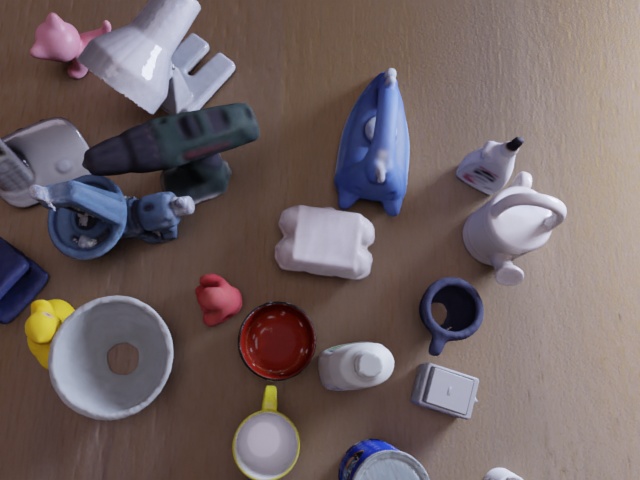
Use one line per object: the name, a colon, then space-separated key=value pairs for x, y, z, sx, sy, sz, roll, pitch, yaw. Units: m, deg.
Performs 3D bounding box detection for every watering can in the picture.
watering can: x=0.290 y=-0.020 z=0.845 sx=0.101 sy=0.194 sz=0.173 roll=-5 pitch=77 yaw=-6

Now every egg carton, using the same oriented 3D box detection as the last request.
egg carton: x=0.008 y=0.003 z=0.878 sx=0.150 sy=0.069 sz=0.107 roll=7 pitch=76 yaw=-3

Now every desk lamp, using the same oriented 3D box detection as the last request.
desk lamp: x=-0.234 y=-0.266 z=0.844 sx=0.118 sy=0.213 sz=0.203 roll=37 pitch=77 yaw=4

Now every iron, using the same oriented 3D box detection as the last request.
iron: x=0.094 y=-0.176 z=0.890 sx=0.118 sy=0.141 sz=0.258 roll=8 pitch=76 yaw=-3

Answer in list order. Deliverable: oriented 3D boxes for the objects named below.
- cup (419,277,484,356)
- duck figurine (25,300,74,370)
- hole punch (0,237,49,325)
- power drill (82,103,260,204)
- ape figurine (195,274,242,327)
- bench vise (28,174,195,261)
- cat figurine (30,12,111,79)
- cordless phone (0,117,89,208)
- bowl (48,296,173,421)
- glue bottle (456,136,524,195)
cup: x=0.181 y=0.120 z=0.854 sx=0.091 sy=0.095 sz=0.118 roll=24 pitch=76 yaw=1
duck figurine: x=-0.381 y=0.131 z=0.804 sx=0.077 sy=0.086 sz=0.104 roll=-13 pitch=78 yaw=-8
hole punch: x=-0.466 y=0.056 z=0.811 sx=0.101 sy=0.091 sz=0.109 roll=36 pitch=77 yaw=4
power drill: x=-0.196 y=-0.114 z=0.815 sx=0.230 sy=0.208 sz=0.075 roll=-24 pitch=80 yaw=-10
ape figurine: x=-0.153 y=0.087 z=0.832 sx=0.076 sy=0.092 sz=0.078 roll=13 pitch=76 yaw=-2
bench vise: x=-0.290 y=-0.052 z=0.786 sx=0.207 sy=0.219 sz=0.121 roll=-26 pitch=80 yaw=-10
cat figurine: x=-0.380 y=-0.309 z=0.890 sx=0.128 sy=0.117 sz=0.067 roll=-18 pitch=79 yaw=-9
cordless phone: x=-0.417 y=-0.129 z=0.810 sx=0.148 sy=0.185 sz=0.094 roll=-31 pitch=81 yaw=-11
bowl: x=-0.287 y=0.166 z=0.811 sx=0.167 sy=0.074 sz=0.167 roll=1 pitch=77 yaw=-5
glue bottle: x=0.269 y=-0.121 z=0.877 sx=0.078 sy=0.173 sz=0.037 roll=26 pitch=76 yaw=2
